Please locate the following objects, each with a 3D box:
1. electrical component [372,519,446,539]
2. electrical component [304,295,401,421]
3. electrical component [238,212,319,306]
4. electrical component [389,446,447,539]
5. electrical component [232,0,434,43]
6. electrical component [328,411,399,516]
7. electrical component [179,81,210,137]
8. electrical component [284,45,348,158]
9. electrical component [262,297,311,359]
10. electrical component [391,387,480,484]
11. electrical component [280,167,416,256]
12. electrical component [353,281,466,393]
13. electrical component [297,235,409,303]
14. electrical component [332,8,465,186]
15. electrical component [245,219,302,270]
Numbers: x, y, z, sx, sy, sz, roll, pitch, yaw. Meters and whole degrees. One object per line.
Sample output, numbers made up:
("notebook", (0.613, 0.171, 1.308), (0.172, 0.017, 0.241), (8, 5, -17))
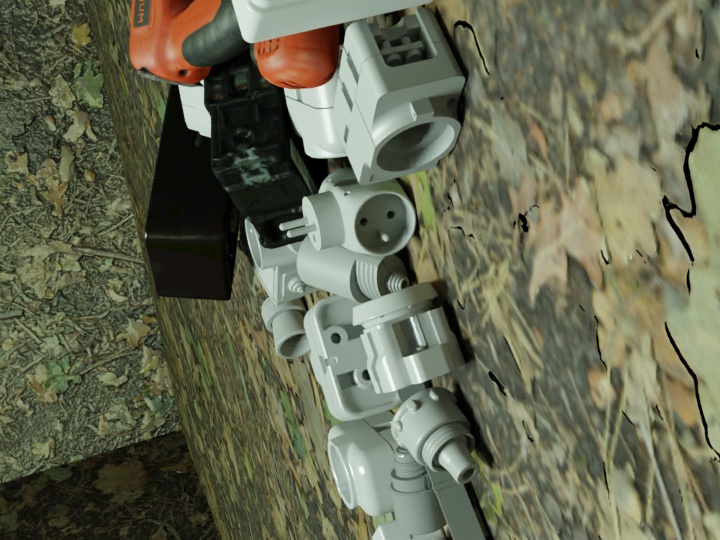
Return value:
("electrical component", (0.049, 0.223, 0.806), (0.075, 0.047, 0.083), (105, 147, -62))
("electrical component", (-0.006, 0.067, 0.839), (0.059, 0.054, 0.095), (141, 113, -74))
("electrical component", (-0.064, -0.018, 0.962), (0.096, 0.061, 0.061), (57, 156, 32))
("electrical component", (0.041, 0.155, 0.782), (0.040, 0.040, 0.078), (-151, 48, -70))
("electrical component", (-0.019, -0.180, 0.532), (0.056, 0.109, 0.108), (146, 108, -77))
("electrical component", (0.012, 0.152, 0.849), (0.095, 0.059, 0.053), (-153, 49, -70))
("electrical component", (-0.091, -0.147, 0.874), (0.062, 0.096, 0.061), (19, 129, 37))
("electrical component", (-0.012, -0.107, 0.686), (0.095, 0.054, 0.059), (-142, 39, -66))
("electrical component", (-0.072, 0.055, 1.085), (0.045, 0.045, 0.055), (93, 157, -50))
("electrical component", (0.053, 0.109, 0.688), (0.062, 0.048, 0.048), (50, 153, 42))
("electrical component", (-0.013, -0.035, 0.712), (0.077, 0.079, 0.043), (-139, 37, -65))
("electrical component", (0.029, 0.042, 0.682), (0.078, 0.058, 0.057), (149, 102, -75))
("electrical component", (0.000, 0.000, 0.745), (0.081, 0.043, 0.043), (18, 127, 38))
("electrical component", (0.021, -0.090, 0.591), (0.089, 0.050, 0.055), (105, 147, -62))
("electrical component", (-0.042, -0.029, 0.828), (0.079, 0.077, 0.044), (-168, 64, -73))
